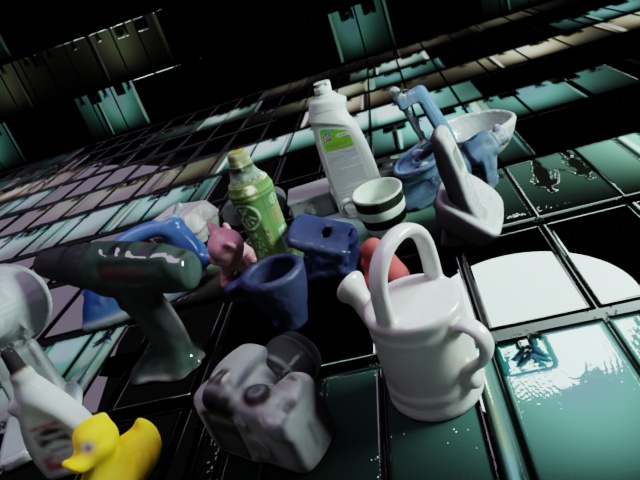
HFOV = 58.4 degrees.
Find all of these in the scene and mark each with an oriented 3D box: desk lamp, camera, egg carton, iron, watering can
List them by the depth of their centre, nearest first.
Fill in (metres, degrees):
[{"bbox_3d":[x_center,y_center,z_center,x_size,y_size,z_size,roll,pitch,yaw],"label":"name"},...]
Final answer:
[{"bbox_3d":[0.088,0.075,0.571,0.172,0.194,0.101,-5,28,30],"label":"watering can"},{"bbox_3d":[-0.048,0.156,0.615,0.142,0.101,0.137,1,31,38],"label":"camera"},{"bbox_3d":[-0.404,0.149,0.755,0.118,0.214,0.202,-25,25,-13],"label":"desk lamp"},{"bbox_3d":[-0.321,0.044,1.005,0.259,0.142,0.118,-28,26,-19],"label":"iron"},{"bbox_3d":[-0.293,-0.034,1.238,0.150,0.069,0.107,-6,27,28],"label":"egg carton"}]

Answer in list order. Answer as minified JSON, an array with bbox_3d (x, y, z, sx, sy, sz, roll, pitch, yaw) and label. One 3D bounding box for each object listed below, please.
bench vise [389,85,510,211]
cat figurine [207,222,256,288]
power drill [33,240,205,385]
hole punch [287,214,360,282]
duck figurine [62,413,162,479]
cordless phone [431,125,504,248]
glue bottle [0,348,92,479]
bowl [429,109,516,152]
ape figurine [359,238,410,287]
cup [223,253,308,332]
[{"bbox_3d":[0.207,-0.175,0.983,0.207,0.220,0.121,-24,24,-10],"label":"bench vise"},{"bbox_3d":[-0.156,0.013,0.979,0.067,0.118,0.127,-18,24,3],"label":"cat figurine"},{"bbox_3d":[-0.251,0.091,0.771,0.229,0.209,0.075,-11,25,18],"label":"power drill"},{"bbox_3d":[0.008,0.003,0.910,0.101,0.091,0.108,-12,25,16],"label":"hole punch"},{"bbox_3d":[-0.228,0.225,0.619,0.077,0.086,0.105,2,32,39],"label":"duck figurine"},{"bbox_3d":[0.211,-0.095,0.851,0.094,0.185,0.148,-9,26,22],"label":"cordless phone"},{"bbox_3d":[-0.310,0.192,0.645,0.078,0.173,0.037,-21,24,-3],"label":"glue bottle"},{"bbox_3d":[0.305,-0.195,1.131,0.167,0.075,0.167,-16,24,8],"label":"bowl"},{"bbox_3d":[0.081,0.037,0.782,0.075,0.092,0.078,2,32,39],"label":"ape figurine"},{"bbox_3d":[-0.066,0.083,0.791,0.117,0.095,0.091,-18,24,3],"label":"cup"}]
